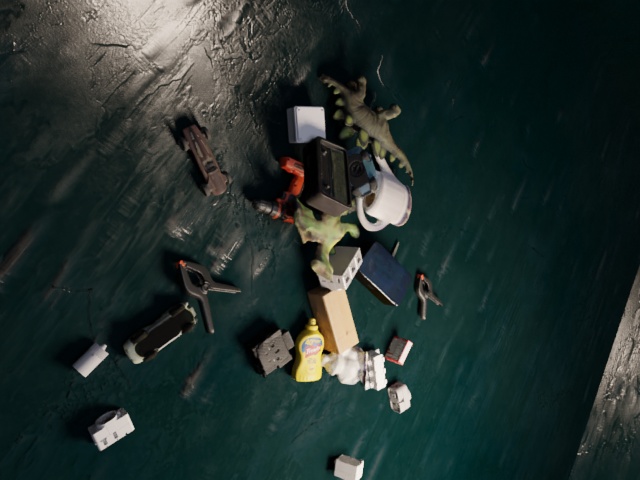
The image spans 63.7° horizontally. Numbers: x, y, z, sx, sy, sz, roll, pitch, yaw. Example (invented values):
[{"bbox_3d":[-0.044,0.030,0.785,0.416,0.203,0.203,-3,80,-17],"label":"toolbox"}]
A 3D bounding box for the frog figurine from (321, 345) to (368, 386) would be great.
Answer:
[{"bbox_3d":[0.074,0.408,1.699,0.159,0.135,0.125,4,23,1],"label":"frog figurine"}]

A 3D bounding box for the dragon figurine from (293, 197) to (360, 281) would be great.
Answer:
[{"bbox_3d":[0.005,-0.079,1.564,0.121,0.414,0.242,-16,-12,31],"label":"dragon figurine"}]

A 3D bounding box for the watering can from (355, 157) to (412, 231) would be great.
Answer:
[{"bbox_3d":[0.222,-0.189,1.773,0.223,0.352,0.103,22,-19,-33],"label":"watering can"}]
